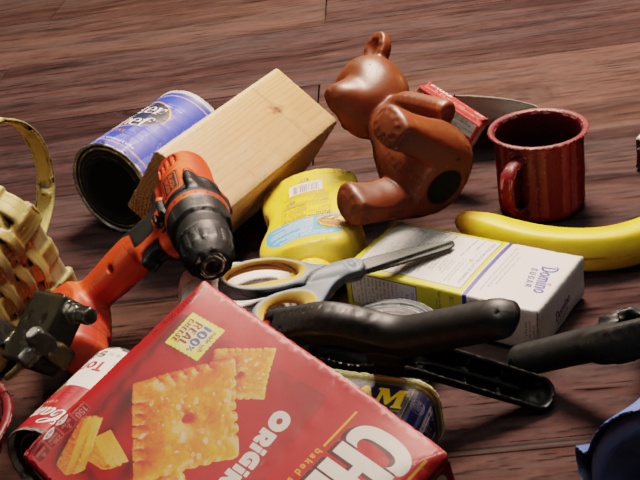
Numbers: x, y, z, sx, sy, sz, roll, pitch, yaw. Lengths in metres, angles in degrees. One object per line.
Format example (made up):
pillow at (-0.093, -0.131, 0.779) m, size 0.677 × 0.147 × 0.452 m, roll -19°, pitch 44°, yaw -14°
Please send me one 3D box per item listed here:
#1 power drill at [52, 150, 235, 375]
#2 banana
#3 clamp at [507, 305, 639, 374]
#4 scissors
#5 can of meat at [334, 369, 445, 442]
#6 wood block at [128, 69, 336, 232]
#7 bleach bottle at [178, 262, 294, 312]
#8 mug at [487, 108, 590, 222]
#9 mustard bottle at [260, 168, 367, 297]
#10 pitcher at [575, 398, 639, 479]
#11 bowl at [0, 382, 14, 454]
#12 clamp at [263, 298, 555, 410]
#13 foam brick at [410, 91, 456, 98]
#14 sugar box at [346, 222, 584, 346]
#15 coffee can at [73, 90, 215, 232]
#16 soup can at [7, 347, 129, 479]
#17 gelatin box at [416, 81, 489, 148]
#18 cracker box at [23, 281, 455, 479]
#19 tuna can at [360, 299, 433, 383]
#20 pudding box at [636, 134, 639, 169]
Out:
power drill at (-0.145, 0.027, 0.872) m, size 0.188 × 0.057 × 0.184 m, roll -45°, pitch 27°, yaw 11°
banana at (0.217, -0.002, 0.921) m, size 0.198 × 0.037 × 0.069 m, roll -3°, pitch 39°, yaw 8°
clamp at (0.200, 0.069, 0.739) m, size 0.120 × 0.039 × 0.171 m, roll -23°, pitch -7°, yaw -4°
scissors at (0.022, 0.036, 0.837) m, size 0.201 × 0.016 × 0.096 m, roll -4°, pitch 37°, yaw -10°
can of meat at (0.022, 0.137, 0.719) m, size 0.102 × 0.057 × 0.083 m, roll 4°, pitch 34°, yaw 24°
wood block at (-0.083, -0.078, 1.071) m, size 0.091 × 0.090 × 0.205 m, roll 42°, pitch 44°, yaw 5°
bleach bottle at (-0.075, 0.110, 0.794) m, size 0.102 × 0.068 × 0.250 m, roll -5°, pitch 31°, yaw 8°
mug at (0.201, -0.064, 0.998) m, size 0.093 × 0.081 × 0.117 m, roll 11°, pitch 34°, yaw 33°
mustard bottle at (-0.006, 0.002, 0.969) m, size 0.096 × 0.058 × 0.191 m, roll -13°, pitch 28°, yaw 7°
pitcher at (0.283, 0.106, 0.623) m, size 0.242 × 0.145 × 0.149 m, roll -29°, pitch 71°, yaw -37°
bowl at (-0.296, 0.162, 0.774) m, size 0.162 × 0.055 × 0.162 m, roll -8°, pitch 28°, yaw 4°
clamp at (0.058, 0.077, 0.741) m, size 0.210 × 0.164 × 0.036 m, roll 0°, pitch 63°, yaw 29°
foam brick at (0.113, -0.109, 1.113) m, size 0.053 × 0.078 × 0.051 m, roll 4°, pitch 30°, yaw 23°
sugar box at (0.119, 0.035, 0.885) m, size 0.176 × 0.048 × 0.093 m, roll 15°, pitch 36°, yaw 32°
coffee can at (-0.178, -0.086, 1.135) m, size 0.103 × 0.103 × 0.140 m, roll 9°, pitch 34°, yaw 30°
soup can at (-0.166, 0.133, 0.773) m, size 0.069 × 0.068 × 0.102 m, roll 7°, pitch 33°, yaw 28°
gelatin box at (0.114, -0.101, 1.060) m, size 0.073 × 0.089 × 0.030 m, roll 35°, pitch 30°, yaw 14°
cracker box at (-0.050, 0.141, 0.639) m, size 0.214 × 0.072 × 0.164 m, roll 31°, pitch 65°, yaw 36°
tuna can at (0.054, 0.081, 0.832) m, size 0.086 × 0.034 × 0.086 m, roll -7°, pitch 28°, yaw 4°
pudding box at (0.376, -0.104, 1.061) m, size 0.090 × 0.039 × 0.113 m, roll 12°, pitch 38°, yaw 34°
